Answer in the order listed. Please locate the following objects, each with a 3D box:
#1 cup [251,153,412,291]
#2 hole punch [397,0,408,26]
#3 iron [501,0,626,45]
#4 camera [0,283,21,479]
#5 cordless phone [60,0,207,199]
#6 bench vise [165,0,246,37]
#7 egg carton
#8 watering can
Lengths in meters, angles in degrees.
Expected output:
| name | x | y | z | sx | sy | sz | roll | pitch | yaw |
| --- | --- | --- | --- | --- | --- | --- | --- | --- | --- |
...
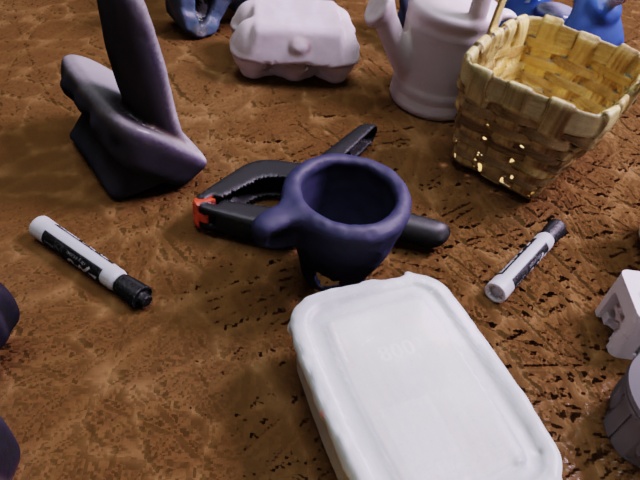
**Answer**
| name | x | y | z | sx | sy | sz | roll | pitch | yaw |
| --- | --- | --- | --- | --- | --- | --- | --- | --- | --- |
| cup | 0.004 | 0.002 | 0.422 | 0.118 | 0.095 | 0.091 | -19 | 51 | -26 |
| hole punch | 0.155 | -0.300 | 0.752 | 0.109 | 0.091 | 0.101 | -7 | 46 | -15 |
| iron | 0.296 | -0.292 | 0.731 | 0.119 | 0.141 | 0.258 | -5 | 46 | -13 |
| camera | -0.225 | 0.072 | 0.310 | 0.143 | 0.101 | 0.137 | 20 | 46 | 12 |
| cordless phone | -0.163 | -0.143 | 0.476 | 0.094 | 0.185 | 0.147 | -28 | 55 | -31 |
| bench vise | -0.105 | -0.360 | 0.680 | 0.121 | 0.220 | 0.208 | 33 | 49 | 23 |
| egg carton | -0.030 | -0.235 | 0.673 | 0.150 | 0.069 | 0.107 | 0 | 45 | -9 |
| watering can | 0.135 | -0.233 | 0.609 | 0.173 | 0.194 | 0.100 | -26 | 54 | -30 |
